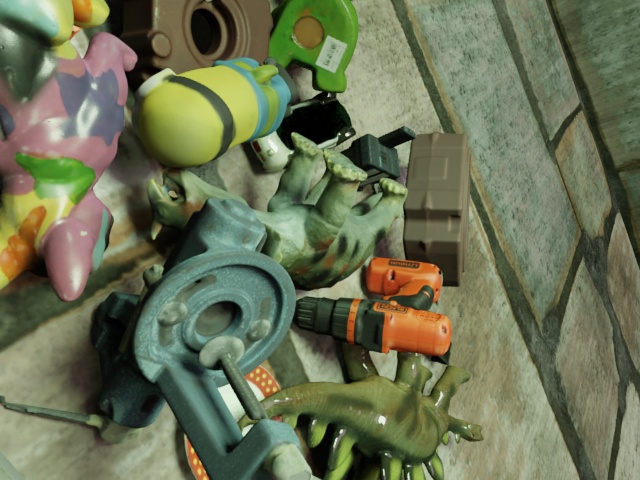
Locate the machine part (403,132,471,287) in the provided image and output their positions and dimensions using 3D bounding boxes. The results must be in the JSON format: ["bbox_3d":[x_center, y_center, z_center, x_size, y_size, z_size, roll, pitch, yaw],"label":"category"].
[{"bbox_3d":[0.180,-0.045,0.808,0.201,0.087,0.201,71,27,-55],"label":"machine part"}]

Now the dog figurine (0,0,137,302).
[{"bbox_3d":[-0.205,-0.068,0.376,0.191,0.109,0.219,71,18,-72],"label":"dog figurine"}]

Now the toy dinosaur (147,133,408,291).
[{"bbox_3d":[-0.003,-0.004,0.613,0.192,0.131,0.404,-60,153,11],"label":"toy dinosaur"}]

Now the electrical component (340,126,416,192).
[{"bbox_3d":[0.079,-0.112,0.746,0.074,0.119,0.048,17,65,-49],"label":"electrical component"}]

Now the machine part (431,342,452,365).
[{"bbox_3d":[0.155,0.132,0.819,0.138,0.039,0.084,51,39,-24],"label":"machine part"}]

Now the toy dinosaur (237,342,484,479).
[{"bbox_3d":[0.076,0.215,0.645,0.471,0.105,0.198,29,58,-38],"label":"toy dinosaur"}]

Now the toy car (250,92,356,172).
[{"bbox_3d":[-0.018,-0.143,0.692,0.202,0.056,0.073,-35,99,-51],"label":"toy car"}]

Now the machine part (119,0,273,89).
[{"bbox_3d":[-0.120,-0.214,0.554,0.179,0.056,0.179,-15,109,-50],"label":"machine part"}]

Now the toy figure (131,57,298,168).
[{"bbox_3d":[-0.087,-0.122,0.493,0.180,0.089,0.082,-28,128,-47],"label":"toy figure"}]

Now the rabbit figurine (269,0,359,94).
[{"bbox_3d":[-0.008,-0.285,0.694,0.170,0.121,0.159,-87,-169,-66],"label":"rabbit figurine"}]

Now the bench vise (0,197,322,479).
[{"bbox_3d":[-0.089,0.093,0.376,0.223,0.241,0.128,-50,135,2],"label":"bench vise"}]

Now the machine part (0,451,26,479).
[{"bbox_3d":[-0.250,0.115,0.308,0.243,0.079,0.079,60,41,-16],"label":"machine part"}]
